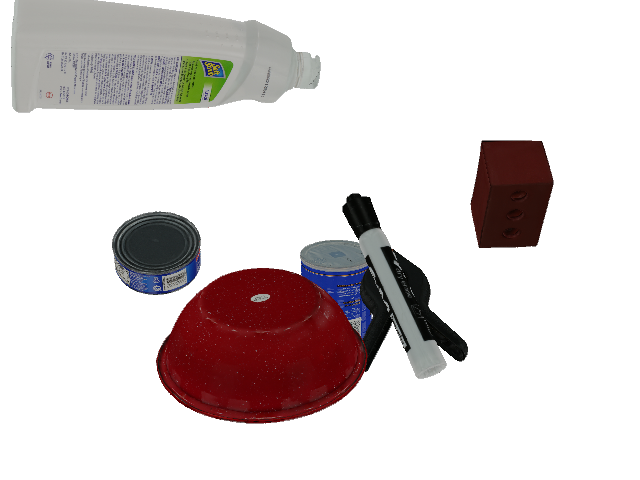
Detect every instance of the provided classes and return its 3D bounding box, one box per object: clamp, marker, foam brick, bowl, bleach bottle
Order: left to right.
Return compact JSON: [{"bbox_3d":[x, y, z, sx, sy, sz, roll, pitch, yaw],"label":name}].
[{"bbox_3d":[-0.127,-0.146,0.891,0.250,0.068,0.103,3,-32,-13],"label":"bleach bottle"},{"bbox_3d":[-0.045,0.067,0.807,0.162,0.055,0.162,0,29,0],"label":"bowl"},{"bbox_3d":[0.041,0.024,0.628,0.020,0.121,0.020,-19,-25,-9],"label":"marker"},{"bbox_3d":[0.098,0.076,1.184,0.120,0.171,0.039,5,-43,-5],"label":"clamp"},{"bbox_3d":[0.158,-0.039,0.889,0.053,0.051,0.078,-1,-42,-2],"label":"foam brick"}]

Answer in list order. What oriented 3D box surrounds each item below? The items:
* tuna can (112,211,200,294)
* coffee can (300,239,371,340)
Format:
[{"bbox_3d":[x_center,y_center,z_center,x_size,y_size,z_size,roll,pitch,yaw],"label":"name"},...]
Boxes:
[{"bbox_3d":[-0.160,0.013,1.048,0.086,0.034,0.086,2,44,-2],"label":"tuna can"},{"bbox_3d":[0.023,0.082,1.512,0.103,0.140,0.103,0,22,0],"label":"coffee can"}]
